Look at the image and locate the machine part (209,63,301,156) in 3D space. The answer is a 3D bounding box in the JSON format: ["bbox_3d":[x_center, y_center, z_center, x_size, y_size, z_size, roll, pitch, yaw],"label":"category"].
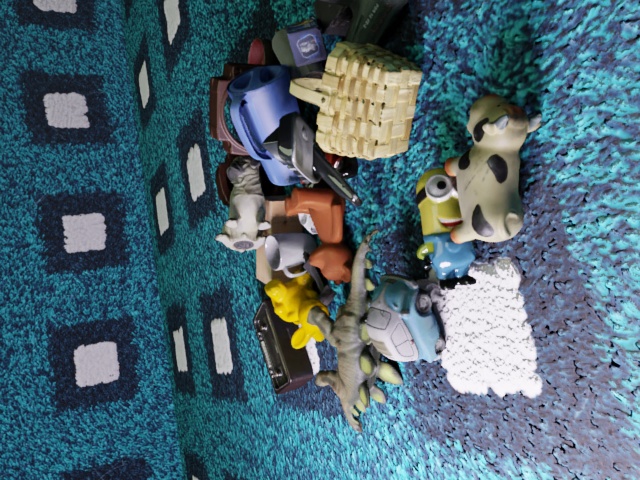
[{"bbox_3d":[-0.148,-0.298,1.233,0.087,0.201,0.200,-139,50,-59],"label":"machine part"}]

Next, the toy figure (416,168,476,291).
[{"bbox_3d":[0.186,-0.019,0.803,0.089,0.082,0.180,-5,93,59],"label":"toy figure"}]

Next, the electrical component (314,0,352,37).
[{"bbox_3d":[0.036,-0.458,1.021,0.134,0.058,0.115,-28,69,59],"label":"electrical component"}]

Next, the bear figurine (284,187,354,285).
[{"bbox_3d":[0.002,-0.003,1.099,0.120,0.132,0.195,161,108,-74],"label":"bear figurine"}]

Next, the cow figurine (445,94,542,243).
[{"bbox_3d":[0.228,-0.094,0.708,0.127,0.085,0.194,177,90,-68],"label":"cow figurine"}]

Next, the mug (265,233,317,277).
[{"bbox_3d":[-0.058,0.030,1.231,0.110,0.107,0.080,61,146,27],"label":"mug"}]

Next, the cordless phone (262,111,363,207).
[{"bbox_3d":[-0.003,-0.131,0.965,0.089,0.146,0.184,-45,68,4],"label":"cordless phone"}]

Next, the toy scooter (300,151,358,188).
[{"bbox_3d":[0.012,-0.174,1.099,0.184,0.075,0.135,-22,76,57],"label":"toy scooter"}]

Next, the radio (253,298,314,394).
[{"bbox_3d":[-0.100,0.272,1.387,0.131,0.073,0.230,-55,48,50],"label":"radio"}]

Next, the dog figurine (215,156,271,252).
[{"bbox_3d":[-0.181,-0.085,1.275,0.172,0.121,0.190,-48,41,49],"label":"dog figurine"}]

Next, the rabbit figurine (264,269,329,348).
[{"bbox_3d":[-0.040,0.162,1.209,0.173,0.122,0.162,17,115,59],"label":"rabbit figurine"}]

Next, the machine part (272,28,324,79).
[{"bbox_3d":[-0.042,-0.380,1.158,0.243,0.079,0.079,63,145,32],"label":"machine part"}]

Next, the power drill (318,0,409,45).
[{"bbox_3d":[0.053,-0.434,0.877,0.232,0.207,0.086,113,175,-53],"label":"power drill"}]

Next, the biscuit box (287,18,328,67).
[{"bbox_3d":[-0.027,-0.375,1.013,0.203,0.059,0.062,-99,-7,-65],"label":"biscuit box"}]

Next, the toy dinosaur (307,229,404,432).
[{"bbox_3d":[0.073,0.189,1.034,0.199,0.105,0.470,22,123,50],"label":"toy dinosaur"}]

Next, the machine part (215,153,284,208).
[{"bbox_3d":[-0.180,-0.146,1.363,0.056,0.179,0.179,-27,71,62],"label":"machine part"}]

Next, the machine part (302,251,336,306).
[{"bbox_3d":[0.000,0.083,1.161,0.084,0.039,0.139,55,-174,-34],"label":"machine part"}]

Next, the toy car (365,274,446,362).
[{"bbox_3d":[0.128,0.141,0.877,0.109,0.103,0.161,11,129,60],"label":"toy car"}]
